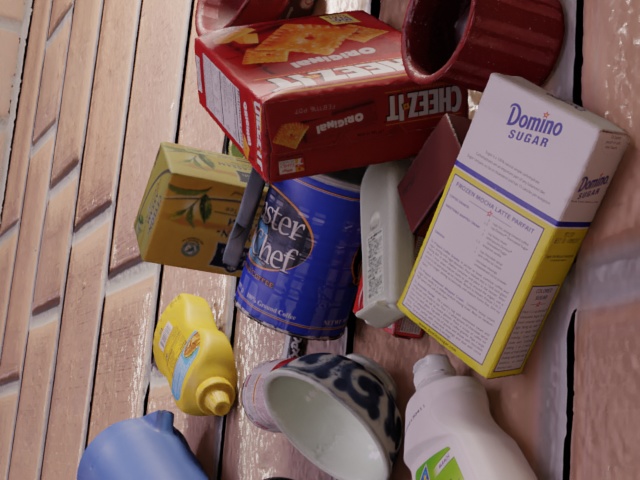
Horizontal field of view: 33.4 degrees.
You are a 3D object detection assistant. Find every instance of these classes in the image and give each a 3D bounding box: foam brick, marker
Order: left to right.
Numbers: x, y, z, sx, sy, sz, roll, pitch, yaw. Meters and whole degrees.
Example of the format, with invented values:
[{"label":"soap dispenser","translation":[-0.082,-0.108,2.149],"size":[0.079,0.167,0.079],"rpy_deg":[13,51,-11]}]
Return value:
[{"label":"marker","translation":[-0.026,0.105,1.011],"size":[0.020,0.020,0.121],"rpy_deg":[14,93,65]},{"label":"foam brick","translation":[0.099,-0.043,0.769],"size":[0.078,0.051,0.053],"rpy_deg":[-58,31,37]}]

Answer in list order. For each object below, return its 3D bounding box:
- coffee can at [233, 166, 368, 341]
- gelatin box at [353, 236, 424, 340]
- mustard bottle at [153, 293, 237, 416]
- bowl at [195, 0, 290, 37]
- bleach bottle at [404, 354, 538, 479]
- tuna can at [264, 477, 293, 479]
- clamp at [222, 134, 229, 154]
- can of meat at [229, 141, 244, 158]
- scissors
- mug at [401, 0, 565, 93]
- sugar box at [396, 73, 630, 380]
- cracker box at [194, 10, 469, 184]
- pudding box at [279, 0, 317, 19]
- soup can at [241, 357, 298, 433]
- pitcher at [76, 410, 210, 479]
[{"label":"coffee can","translation":[-0.006,0.001,0.912],"size":[0.103,0.102,0.140],"rpy_deg":[47,122,60]},{"label":"gelatin box","translation":[0.061,0.027,0.846],"size":[0.073,0.030,0.089],"rpy_deg":[27,104,64]},{"label":"mustard bottle","translation":[-0.134,0.139,1.179],"size":[0.096,0.058,0.192],"rpy_deg":[-66,27,13]},{"label":"bowl","translation":[-0.066,-0.269,1.098],"size":[0.162,0.055,0.162],"rpy_deg":[-39,39,41]},{"label":"bleach bottle","translation":[0.104,0.170,0.666],"size":[0.103,0.068,0.251],"rpy_deg":[-58,30,35]},{"label":"tuna can","translation":[-0.035,0.244,0.898],"size":[0.034,0.086,0.086],"rpy_deg":[-47,40,46]},{"label":"clamp","translation":[-0.086,-0.083,1.188],"size":[0.120,0.039,0.171],"rpy_deg":[-40,45,52]},{"label":"can of meat","translation":[-0.034,-0.112,1.036],"size":[0.057,0.083,0.102],"rpy_deg":[51,125,60]},{"label":"scissors","translation":[-0.046,-0.074,0.914],"size":[0.096,0.016,0.201],"rpy_deg":[117,170,-68]},{"label":"mug","translation":[0.112,-0.153,0.750],"size":[0.093,0.081,0.117],"rpy_deg":[-61,31,34]},{"label":"sugar box","translation":[0.121,-0.009,0.692],"size":[0.093,0.048,0.176],"rpy_deg":[38,114,38]},{"label":"cracker box","translation":[0.002,-0.125,0.864],"size":[0.214,0.164,0.072],"rpy_deg":[-131,32,-60]},{"label":"pudding box","translation":[-0.039,-0.261,1.162],"size":[0.114,0.039,0.090],"rpy_deg":[-59,31,33]},{"label":"soup can","translation":[-0.020,0.136,0.930],"size":[0.102,0.068,0.068],"rpy_deg":[-18,64,63]},{"label":"pitcher","translation":[-0.163,0.299,1.101],"size":[0.243,0.144,0.149],"rpy_deg":[32,144,60]}]
